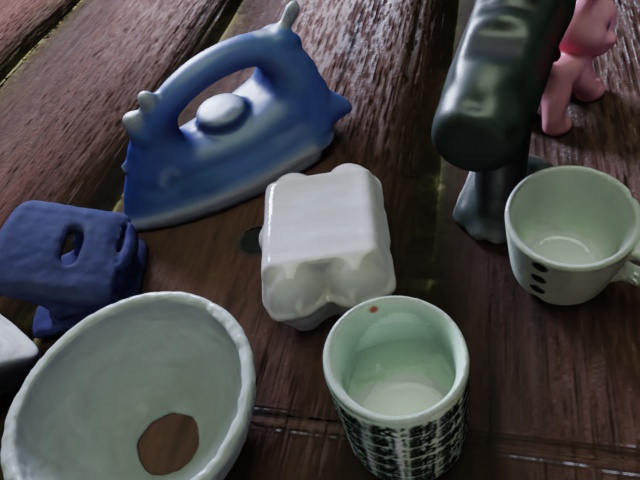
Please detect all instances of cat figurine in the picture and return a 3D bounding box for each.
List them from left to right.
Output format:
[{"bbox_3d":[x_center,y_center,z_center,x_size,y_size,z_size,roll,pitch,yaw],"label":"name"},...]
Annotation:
[{"bbox_3d":[0.237,-0.184,0.547,0.067,0.118,0.128,29,61,34],"label":"cat figurine"}]

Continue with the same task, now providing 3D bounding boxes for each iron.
[{"bbox_3d":[-0.101,-0.120,0.559,0.259,0.142,0.118,-33,49,-16],"label":"iron"}]

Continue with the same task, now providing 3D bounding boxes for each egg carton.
[{"bbox_3d":[0.004,0.002,0.470,0.107,0.069,0.150,-9,47,6],"label":"egg carton"}]

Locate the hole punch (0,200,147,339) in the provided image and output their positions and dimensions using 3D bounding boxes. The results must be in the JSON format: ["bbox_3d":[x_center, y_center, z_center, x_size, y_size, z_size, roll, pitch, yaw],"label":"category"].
[{"bbox_3d":[-0.213,0.017,0.497,0.101,0.091,0.108,-10,47,5],"label":"hole punch"}]

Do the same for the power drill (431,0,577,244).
[{"bbox_3d":[0.147,-0.110,0.439,0.075,0.209,0.230,12,53,24],"label":"power drill"}]

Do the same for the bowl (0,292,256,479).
[{"bbox_3d":[-0.115,0.121,0.387,0.167,0.075,0.167,-7,47,8],"label":"bowl"}]

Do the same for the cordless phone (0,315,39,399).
[{"bbox_3d":[-0.316,0.051,0.427,0.147,0.185,0.094,20,56,30],"label":"cordless phone"}]
